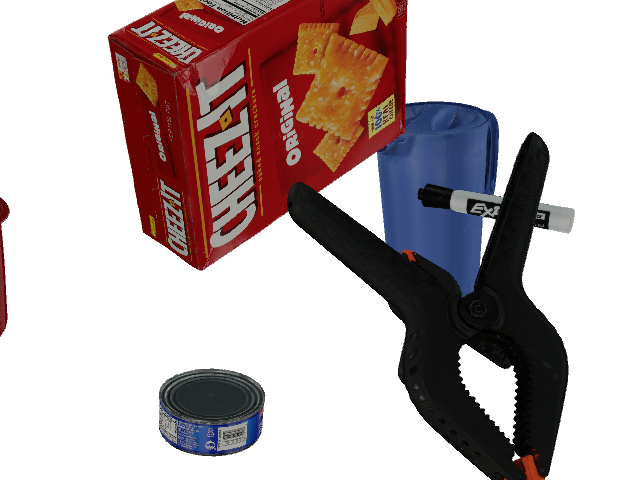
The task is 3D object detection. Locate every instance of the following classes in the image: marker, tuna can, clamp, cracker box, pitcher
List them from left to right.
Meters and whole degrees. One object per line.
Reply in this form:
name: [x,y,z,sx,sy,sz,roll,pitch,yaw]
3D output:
tuna can: [-0.088,0.139,0.865,0.086,0.034,0.086,4,21,-2]
cracker box: [-0.030,-0.102,0.732,0.072,0.164,0.213,32,52,32]
pitcher: [0.142,-0.041,1.280,0.149,0.243,0.145,-1,24,6]
clamp: [0.126,0.078,1.103,0.120,0.171,0.039,2,-43,-12]
clamp: [0.074,0.041,0.607,0.164,0.210,0.036,-7,-19,-10]
marker: [0.132,-0.026,0.815,0.121,0.020,0.020,12,5,23]

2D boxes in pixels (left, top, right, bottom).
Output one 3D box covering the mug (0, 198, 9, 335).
mug: [-0.240,0.024,0.636,0.093,0.081,0.117,17,27,29]
